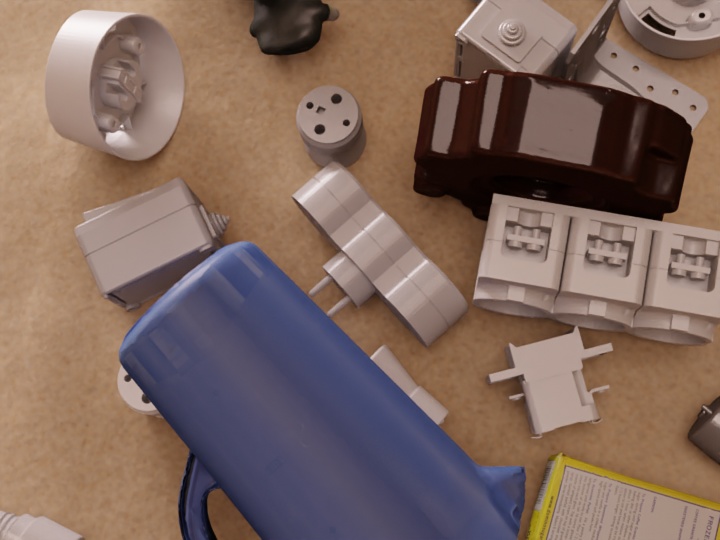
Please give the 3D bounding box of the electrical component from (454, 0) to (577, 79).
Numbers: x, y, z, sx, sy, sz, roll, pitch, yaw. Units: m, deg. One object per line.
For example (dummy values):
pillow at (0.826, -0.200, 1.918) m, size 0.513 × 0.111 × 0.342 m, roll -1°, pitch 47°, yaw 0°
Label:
electrical component at (0.105, -0.150, 0.721) m, size 0.062 × 0.096 × 0.061 m, roll 39°, pitch 83°, yaw 10°

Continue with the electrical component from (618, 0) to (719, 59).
electrical component at (0.228, -0.197, 0.738) m, size 0.099 × 0.064 × 0.099 m, roll -1°, pitch 79°, yaw 4°

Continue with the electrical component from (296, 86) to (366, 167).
electrical component at (-0.019, -0.098, 0.741) m, size 0.045 × 0.055 × 0.045 m, roll -1°, pitch 79°, yaw 4°

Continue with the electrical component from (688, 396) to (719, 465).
electrical component at (0.248, 0.113, 0.689) m, size 0.078 × 0.040 × 0.040 m, roll 40°, pitch 84°, yaw 10°

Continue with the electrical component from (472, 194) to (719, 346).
electrical component at (0.152, 0.004, 0.691) m, size 0.150 × 0.089 × 0.061 m, roll 10°, pitch 80°, yaw 6°

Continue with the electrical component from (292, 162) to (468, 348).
electrical component at (0.000, 0.000, 0.722) m, size 0.074 × 0.052 × 0.138 m, roll -41°, pitch 78°, yaw -4°

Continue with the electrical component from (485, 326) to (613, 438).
electrical component at (0.126, 0.074, 0.704) m, size 0.081 × 0.042 × 0.063 m, roll -15°, pitch 80°, yaw 2°

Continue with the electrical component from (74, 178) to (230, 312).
electrical component at (-0.136, -0.022, 0.731) m, size 0.096 × 0.061 × 0.061 m, roll -26°, pitch 78°, yaw -1°

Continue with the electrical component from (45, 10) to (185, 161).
electrical component at (-0.169, -0.128, 0.738) m, size 0.064 × 0.099 × 0.099 m, roll 13°, pitch 80°, yaw 13°

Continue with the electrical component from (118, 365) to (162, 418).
electrical component at (-0.133, 0.075, 0.715) m, size 0.045 × 0.055 × 0.045 m, roll -1°, pitch 79°, yaw 4°

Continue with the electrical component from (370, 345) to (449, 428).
electrical component at (0.026, 0.087, 0.710) m, size 0.065 × 0.044 × 0.044 m, roll 42°, pitch 84°, yaw 6°

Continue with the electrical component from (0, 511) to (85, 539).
electrical component at (-0.219, 0.180, 0.708) m, size 0.078 × 0.040 × 0.040 m, roll 24°, pitch 82°, yaw 8°
